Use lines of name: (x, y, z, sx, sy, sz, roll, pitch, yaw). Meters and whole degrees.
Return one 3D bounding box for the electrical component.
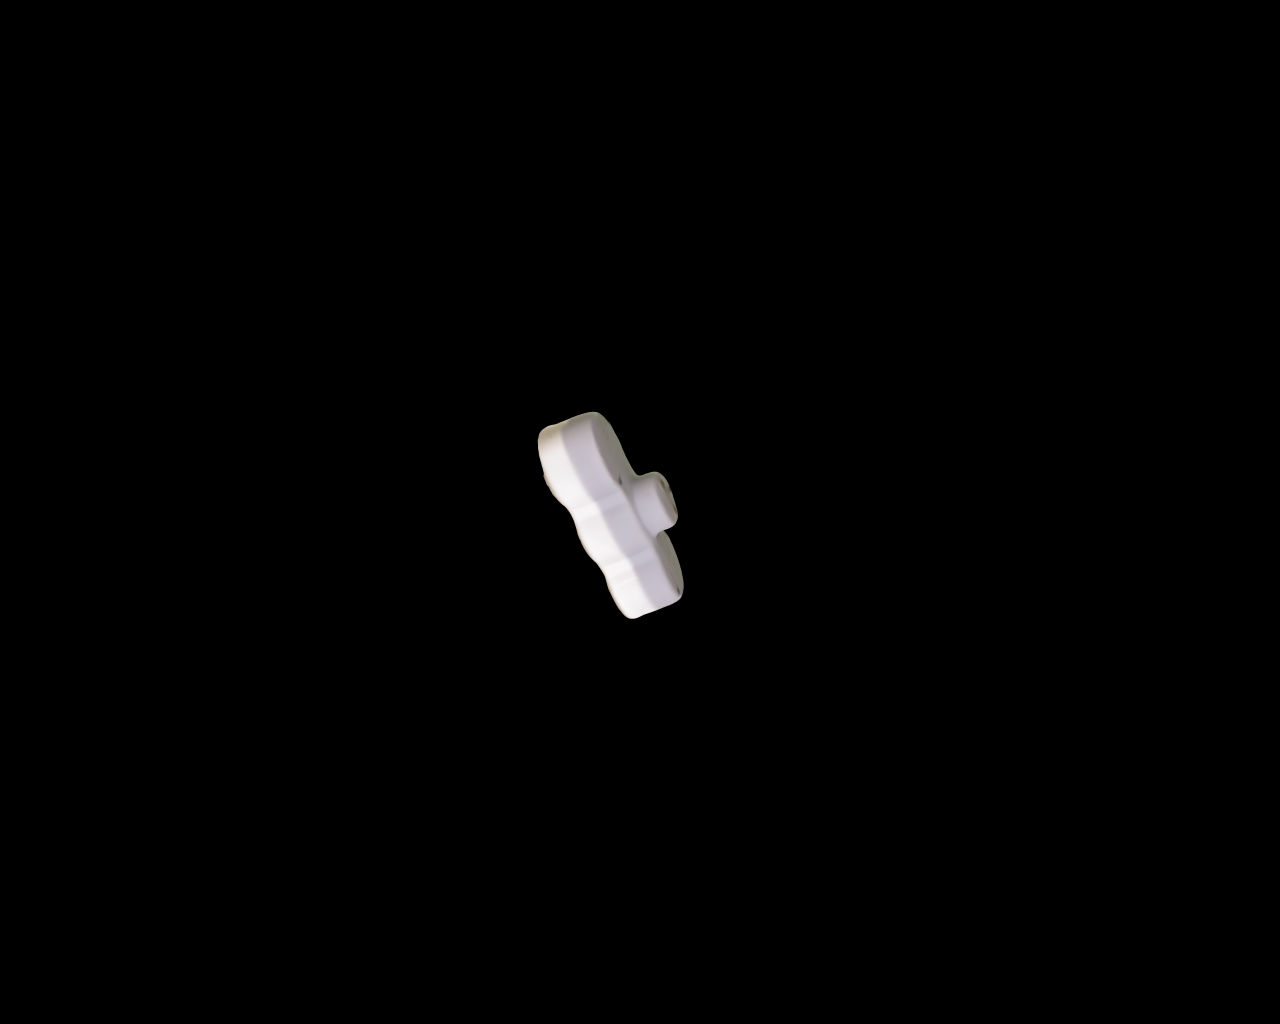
electrical component: (0.001, -0.003, 0.650, 0.074, 0.138, 0.052, -21, 28, 12)
